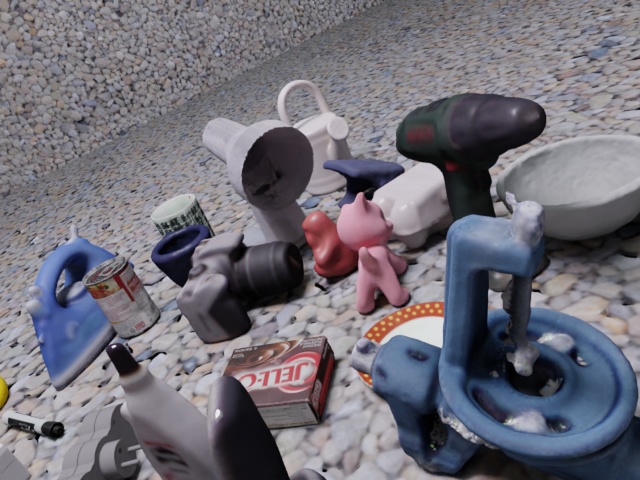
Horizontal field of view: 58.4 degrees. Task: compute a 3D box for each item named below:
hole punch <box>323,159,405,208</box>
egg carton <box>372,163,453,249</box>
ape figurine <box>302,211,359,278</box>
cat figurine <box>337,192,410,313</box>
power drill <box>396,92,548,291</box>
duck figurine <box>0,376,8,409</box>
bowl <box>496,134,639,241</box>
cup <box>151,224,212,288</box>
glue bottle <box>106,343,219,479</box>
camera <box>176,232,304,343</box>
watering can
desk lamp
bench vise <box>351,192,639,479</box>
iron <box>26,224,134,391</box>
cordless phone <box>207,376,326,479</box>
[{"bbox_3d":[0.071,-0.100,0.892,0.101,0.091,0.108,-33,27,-18],"label":"hole punch"},{"bbox_3d":[0.142,-0.052,0.767,0.150,0.069,0.107,-34,27,-20],"label":"egg carton"},{"bbox_3d":[0.007,0.003,0.749,0.076,0.092,0.078,-12,28,23],"label":"ape figurine"},{"bbox_3d":[0.056,0.004,0.676,0.067,0.118,0.128,-18,26,13],"label":"cat figurine"},{"bbox_3d":[0.165,-0.057,0.595,0.076,0.209,0.229,-30,26,-12],"label":"power drill"},{"bbox_3d":[-0.487,0.203,0.788,0.077,0.086,0.104,-26,26,-4],"label":"duck figurine"},{"bbox_3d":[0.286,-0.048,0.632,0.167,0.075,0.167,-19,26,10],"label":"bowl"},{"bbox_3d":[-0.193,0.035,0.852,0.092,0.095,0.117,-34,28,-20],"label":"cup"},{"bbox_3d":[-0.132,0.153,0.485,0.078,0.173,0.037,-9,30,28],"label":"glue bottle"},{"bbox_3d":[-0.100,0.045,0.748,0.136,0.101,0.143,-13,28,21],"label":"camera"},{"bbox_3d":[-0.005,-0.186,1.000,0.172,0.194,0.101,-1,34,39],"label":"watering can"},{"bbox_3d":[-0.087,-0.078,0.842,0.118,0.214,0.202,-36,28,-23],"label":"desk lamp"},{"bbox_3d":[0.099,0.079,0.378,0.207,0.220,0.121,-12,28,24],"label":"bench vise"},{"bbox_3d":[-0.373,0.085,0.853,0.118,0.142,0.258,-19,26,9],"label":"iron"},{"bbox_3d":[-0.030,0.182,0.330,0.094,0.185,0.147,-24,26,1],"label":"cordless phone"}]
